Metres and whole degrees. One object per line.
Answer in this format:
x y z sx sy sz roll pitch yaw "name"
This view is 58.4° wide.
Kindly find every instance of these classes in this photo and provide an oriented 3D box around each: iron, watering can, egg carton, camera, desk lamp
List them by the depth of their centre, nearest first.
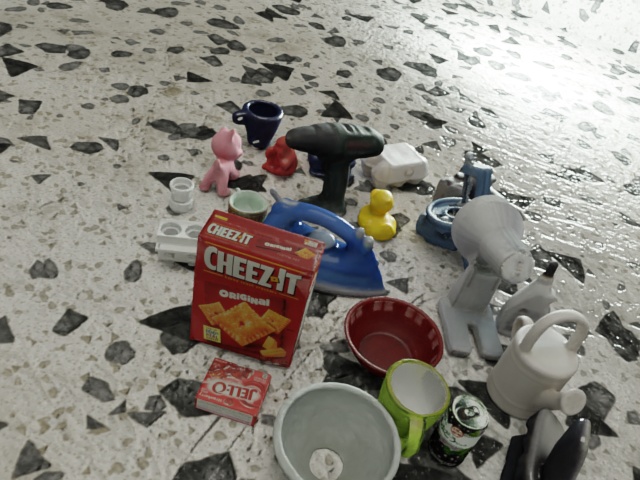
0.338 0.182 0.858 0.101 0.194 0.172 -13 47 -29 "watering can"
0.283 0.058 0.970 0.118 0.213 0.203 8 40 -8 "desk lamp"
0.009 0.004 1.004 0.258 0.141 0.119 20 40 6 "iron"
0.343 -0.094 1.252 0.143 0.101 0.136 -20 51 -34 "camera"
0.171 -0.168 1.309 0.151 0.069 0.107 -12 47 -29 "egg carton"

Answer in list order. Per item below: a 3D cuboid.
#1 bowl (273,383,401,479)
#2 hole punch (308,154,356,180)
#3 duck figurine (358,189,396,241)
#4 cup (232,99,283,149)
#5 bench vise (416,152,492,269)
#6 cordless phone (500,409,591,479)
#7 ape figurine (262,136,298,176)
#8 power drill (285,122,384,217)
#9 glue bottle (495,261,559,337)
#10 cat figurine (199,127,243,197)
0.016 0.274 0.745 0.167 0.075 0.167 9 40 -7 "bowl"
0.030 -0.197 1.282 0.109 0.091 0.101 6 41 -10 "hole punch"
0.122 -0.058 1.153 0.078 0.086 0.104 -2 43 -19 "duck figurine"
-0.145 -0.254 1.290 0.118 0.095 0.091 -13 47 -30 "cup"
0.304 -0.052 1.098 0.207 0.220 0.122 22 40 9 "bench vise"
0.317 0.274 0.751 0.094 0.185 0.148 23 41 10 "cordless phone"
-0.081 -0.184 1.231 0.076 0.092 0.077 0 42 -17 "ape figurine"
0.018 -0.138 1.118 0.230 0.208 0.075 -18 50 -33 "power drill"
0.363 0.101 0.976 0.078 0.173 0.037 16 40 2 "glue bottle"
-0.195 -0.171 1.160 0.067 0.118 0.128 14 40 -1 "cat figurine"
